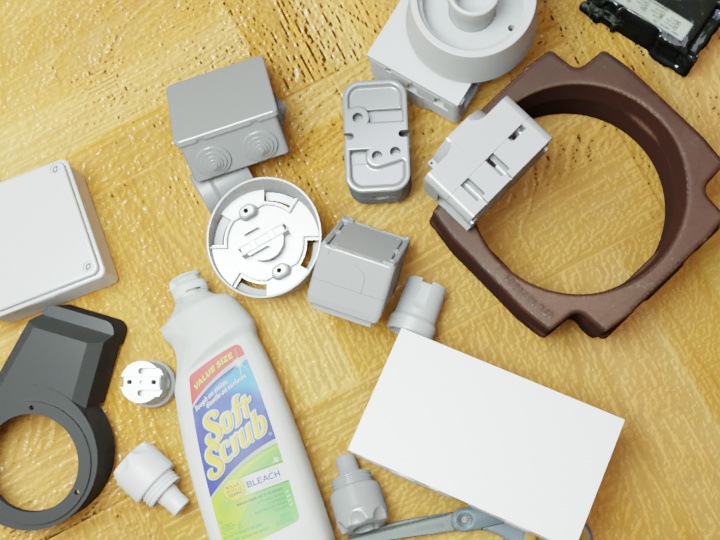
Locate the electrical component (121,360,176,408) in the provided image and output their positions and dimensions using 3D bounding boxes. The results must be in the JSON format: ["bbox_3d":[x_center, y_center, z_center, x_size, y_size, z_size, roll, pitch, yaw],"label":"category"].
[{"bbox_3d":[-0.177,0.095,0.899,0.040,0.046,0.040,-1,81,4],"label":"electrical component"}]

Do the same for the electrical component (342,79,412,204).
[{"bbox_3d":[0.015,-0.106,0.910,0.054,0.059,0.095,-3,81,4],"label":"electrical component"}]

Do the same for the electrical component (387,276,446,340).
[{"bbox_3d":[0.049,0.033,0.897,0.040,0.040,0.046,20,77,7],"label":"electrical component"}]

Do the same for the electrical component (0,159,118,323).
[{"bbox_3d":[-0.278,-0.023,0.919,0.109,0.056,0.108,-21,81,1],"label":"electrical component"}]

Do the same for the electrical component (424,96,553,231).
[{"bbox_3d":[0.094,-0.083,0.820,0.089,0.050,0.056,-45,82,-3],"label":"electrical component"}]

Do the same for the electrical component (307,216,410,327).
[{"bbox_3d":[0.000,0.000,0.886,0.062,0.096,0.061,18,111,6],"label":"electrical component"}]

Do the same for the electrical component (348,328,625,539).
[{"bbox_3d":[0.099,0.135,0.856,0.186,0.060,0.105,22,78,12],"label":"electrical component"}]

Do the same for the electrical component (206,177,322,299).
[{"bbox_3d":[-0.078,-0.024,0.901,0.099,0.064,0.099,-1,81,4],"label":"electrical component"}]

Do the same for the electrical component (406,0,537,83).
[{"bbox_3d":[0.090,-0.210,0.855,0.108,0.060,0.108,-1,81,4],"label":"electrical component"}]

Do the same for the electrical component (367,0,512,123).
[{"bbox_3d":[0.083,-0.214,0.920,0.089,0.061,0.150,31,85,8],"label":"electrical component"}]

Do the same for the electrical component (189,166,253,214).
[{"bbox_3d":[-0.117,-0.075,0.925,0.046,0.040,0.040,-30,81,-6],"label":"electrical component"}]

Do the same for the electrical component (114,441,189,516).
[{"bbox_3d":[-0.169,0.176,0.888,0.062,0.043,0.043,41,86,7],"label":"electrical component"}]

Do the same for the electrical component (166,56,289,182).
[{"bbox_3d":[-0.111,-0.127,0.909,0.100,0.048,0.099,-18,43,1],"label":"electrical component"}]

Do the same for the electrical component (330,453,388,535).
[{"bbox_3d":[-0.004,0.181,0.877,0.043,0.043,0.062,-19,61,1],"label":"electrical component"}]
